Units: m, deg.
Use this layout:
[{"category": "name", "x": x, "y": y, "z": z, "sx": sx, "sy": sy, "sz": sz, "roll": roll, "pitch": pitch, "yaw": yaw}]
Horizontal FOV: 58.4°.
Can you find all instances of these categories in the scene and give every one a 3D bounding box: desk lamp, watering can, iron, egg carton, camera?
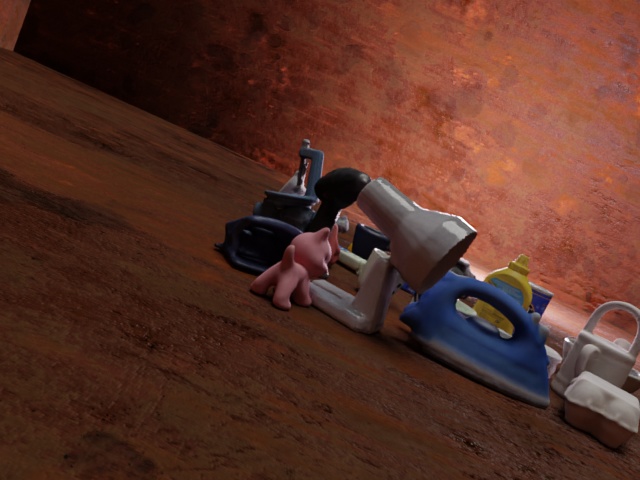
[{"category": "desk lamp", "x": 0.096, "y": 0.029, "z": 0.841, "sx": 0.202, "sy": 0.213, "sz": 0.118, "roll": 28, "pitch": 9, "yaw": 23}, {"category": "watering can", "x": 0.497, "y": 0.198, "z": 1.004, "sx": 0.100, "sy": 0.194, "sz": 0.173, "roll": 28, "pitch": 9, "yaw": 22}, {"category": "iron", "x": 0.259, "y": 0.137, "z": 0.883, "sx": 0.258, "sy": 0.141, "sz": 0.119, "roll": 26, "pitch": 8, "yaw": 10}, {"category": "egg carton", "x": 0.430, "y": 0.257, "z": 0.879, "sx": 0.107, "sy": 0.069, "sz": 0.151, "roll": 29, "pitch": 9, "yaw": 26}, {"category": "camera", "x": 0.354, "y": 0.091, "z": 1.585, "sx": 0.142, "sy": 0.101, "sz": 0.137, "roll": 28, "pitch": 9, "yaw": 23}]

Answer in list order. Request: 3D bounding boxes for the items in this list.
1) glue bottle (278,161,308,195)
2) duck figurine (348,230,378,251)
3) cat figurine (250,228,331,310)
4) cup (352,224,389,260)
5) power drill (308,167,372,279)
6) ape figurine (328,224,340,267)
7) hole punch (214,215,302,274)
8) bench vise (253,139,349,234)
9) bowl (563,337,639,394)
[{"category": "glue bottle", "x": -0.067, "y": -0.109, "z": 1.367, "sx": 0.078, "sy": 0.173, "sz": 0.037, "roll": 29, "pitch": 9, "yaw": 27}, {"category": "duck figurine", "x": 0.124, "y": 0.013, "z": 1.460, "sx": 0.105, "sy": 0.086, "sz": 0.077, "roll": 17, "pitch": 12, "yaw": -44}, {"category": "cat figurine", "x": -0.027, "y": 0.030, "z": 0.810, "sx": 0.067, "sy": 0.118, "sz": 0.128, "roll": 28, "pitch": 9, "yaw": 20}, {"category": "cup", "x": 0.121, "y": 0.024, "z": 1.353, "sx": 0.118, "sy": 0.095, "sz": 0.091, "roll": 20, "pitch": 10, "yaw": -29}, {"category": "power drill", "x": 0.018, "y": -0.041, "z": 1.070, "sx": 0.076, "sy": 0.208, "sz": 0.229, "roll": 22, "pitch": 9, "yaw": -17}, {"category": "ape figurine", "x": 0.011, "y": 0.004, "z": 1.169, "sx": 0.078, "sy": 0.092, "sz": 0.076, "roll": 24, "pitch": 8, "yaw": -2}, {"category": "hole punch", "x": -0.095, "y": -0.001, "z": 0.902, "sx": 0.109, "sy": 0.091, "sz": 0.100, "roll": 20, "pitch": 10, "yaw": -32}, {"category": "bench vise", "x": -0.021, "y": -0.095, "z": 1.251, "sx": 0.207, "sy": 0.220, "sz": 0.121, "roll": 25, "pitch": 8, "yaw": -1}, {"category": "bowl", "x": 0.561, "y": 0.269, "z": 1.161, "sx": 0.167, "sy": 0.075, "sz": 0.167, "roll": 24, "pitch": 8, "yaw": -3}]
